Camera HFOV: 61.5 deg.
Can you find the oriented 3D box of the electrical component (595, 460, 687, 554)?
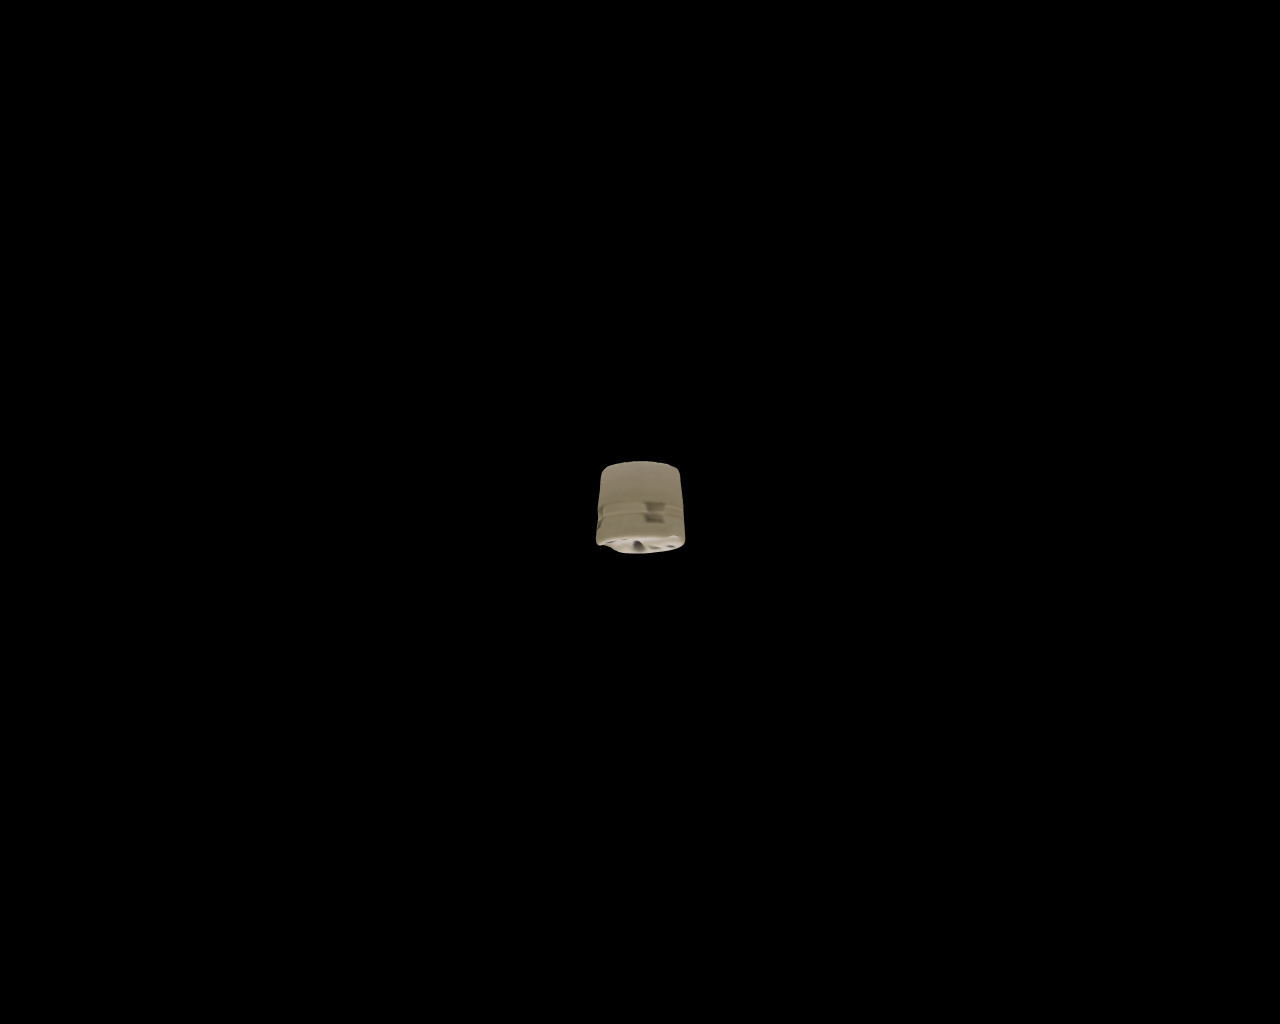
[{"bbox_3d":[0.001,-0.003,0.650,0.055,0.047,0.055,0,-12,0],"label":"electrical component"}]
